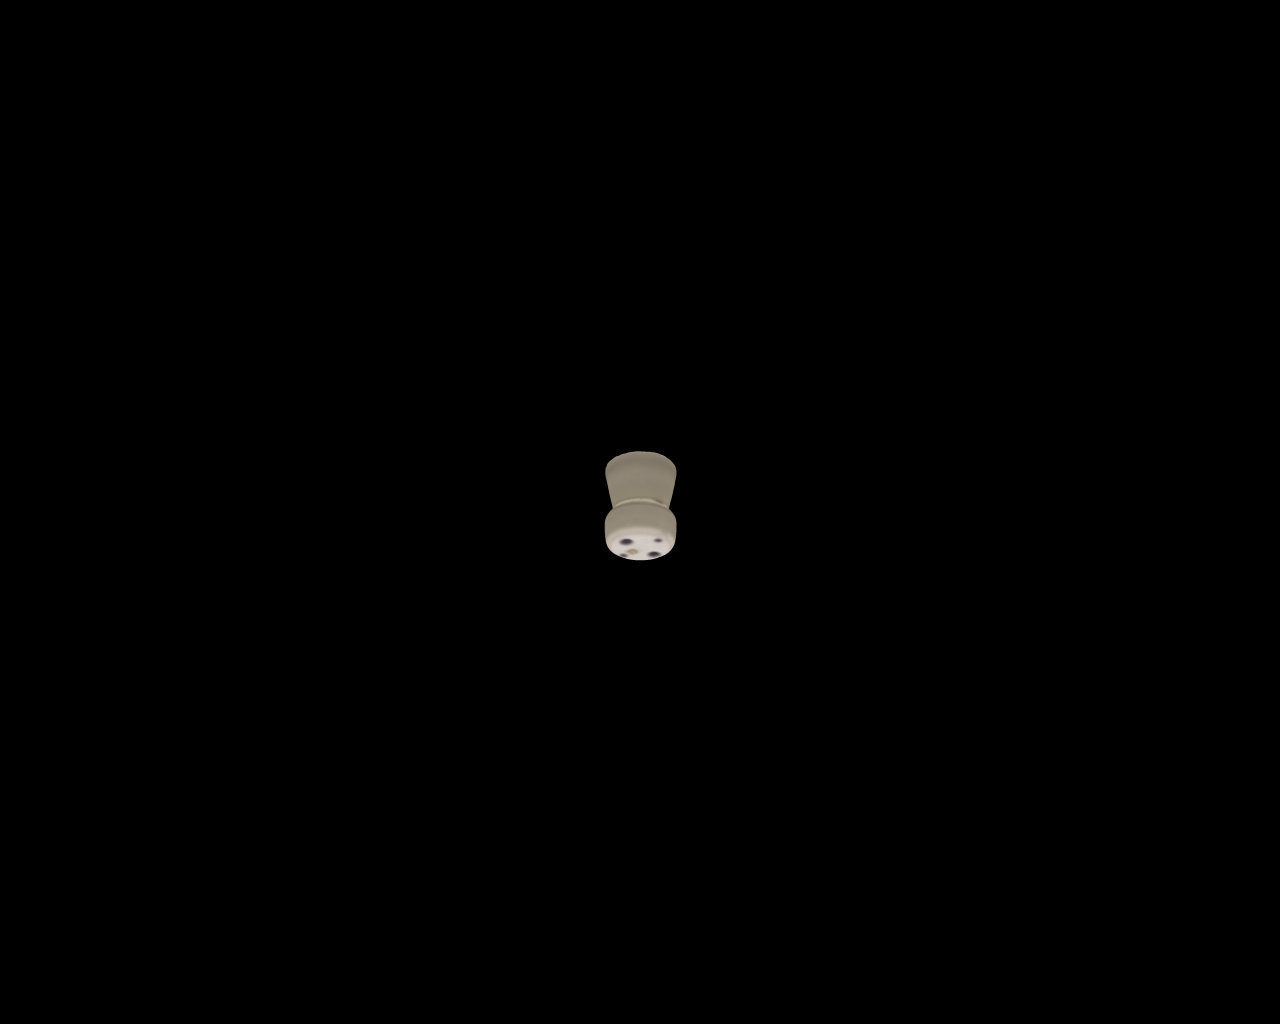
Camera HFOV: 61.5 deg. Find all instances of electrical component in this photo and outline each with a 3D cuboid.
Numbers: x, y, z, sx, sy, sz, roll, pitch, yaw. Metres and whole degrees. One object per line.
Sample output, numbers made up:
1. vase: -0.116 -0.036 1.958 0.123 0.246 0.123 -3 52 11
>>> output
1. electrical component: 0.001 -0.003 0.650 0.045 0.055 0.044 0 -28 0
